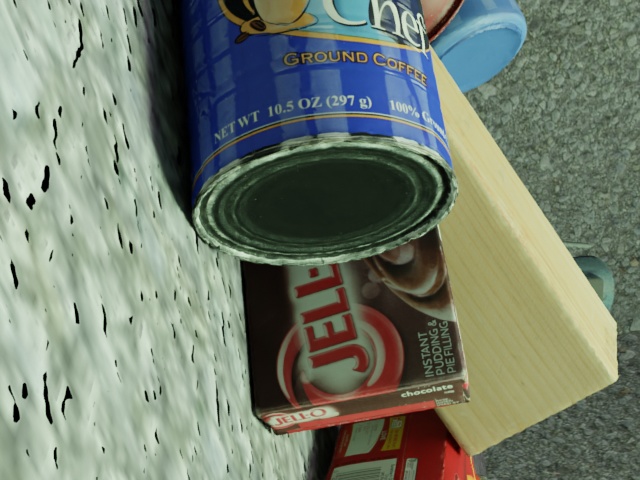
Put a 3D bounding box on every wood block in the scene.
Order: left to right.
[{"bbox_3d":[0.062,-0.005,0.564,0.206,0.091,0.090,55,21,-5],"label":"wood block"}]

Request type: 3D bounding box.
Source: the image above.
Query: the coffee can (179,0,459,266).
[{"bbox_3d":[-0.006,-0.074,0.436,0.102,0.103,0.140,62,19,-63],"label":"coffee can"}]

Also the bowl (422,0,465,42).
[{"bbox_3d":[0.038,-0.213,0.813,0.055,0.162,0.162,28,47,-51],"label":"bowl"}]

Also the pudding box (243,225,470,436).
[{"bbox_3d":[0.013,0.024,0.477,0.039,0.090,0.113,67,13,-58],"label":"pudding box"}]

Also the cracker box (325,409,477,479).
[{"bbox_3d":[0.062,0.200,0.597,0.164,0.072,0.214,-64,142,-68],"label":"cracker box"}]

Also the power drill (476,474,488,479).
[{"bbox_3d":[0.101,0.218,0.877,0.187,0.057,0.184,74,23,-49],"label":"power drill"}]

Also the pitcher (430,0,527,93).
[{"bbox_3d":[0.082,-0.254,0.924,0.243,0.145,0.149,64,10,22],"label":"pitcher"}]
